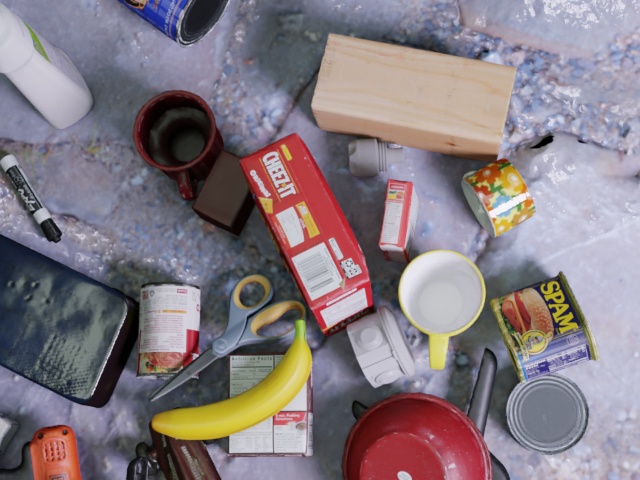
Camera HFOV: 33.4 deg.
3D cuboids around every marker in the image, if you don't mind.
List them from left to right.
[{"bbox_3d":[-0.336,-0.047,1.244,0.020,0.020,0.121,-35,77,-1],"label":"marker"}]

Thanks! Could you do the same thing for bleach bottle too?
[{"bbox_3d":[-0.325,-0.202,1.154,0.068,0.251,0.102,-37,77,-2],"label":"bleach bottle"}]

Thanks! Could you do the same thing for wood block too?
[{"bbox_3d":[0.104,-0.155,1.178,0.206,0.091,0.090,12,81,8],"label":"wood block"}]

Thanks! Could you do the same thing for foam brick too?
[{"bbox_3d":[-0.101,-0.052,1.201,0.051,0.053,0.078,25,81,10],"label":"foam brick"}]

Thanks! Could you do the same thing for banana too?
[{"bbox_3d":[-0.081,0.165,1.124,0.198,0.037,0.070,-34,70,0],"label":"banana"}]

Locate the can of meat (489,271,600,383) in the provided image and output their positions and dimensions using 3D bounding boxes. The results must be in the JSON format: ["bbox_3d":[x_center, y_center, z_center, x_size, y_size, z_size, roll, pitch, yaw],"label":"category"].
[{"bbox_3d":[0.233,0.092,1.117,0.084,0.057,0.102,-20,46,6],"label":"can of meat"}]

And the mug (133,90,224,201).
[{"bbox_3d":[-0.153,-0.101,1.201,0.093,0.081,0.117,-12,77,4],"label":"mug"}]

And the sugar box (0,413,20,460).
[{"bbox_3d":[-0.435,0.204,1.193,0.176,0.048,0.093,29,84,7],"label":"sugar box"}]

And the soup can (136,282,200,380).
[{"bbox_3d":[-0.166,0.101,1.170,0.068,0.068,0.102,-1,78,6],"label":"soup can"}]

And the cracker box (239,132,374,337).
[{"bbox_3d":[-0.007,0.001,1.097,0.072,0.213,0.164,-26,77,-1],"label":"cracker box"}]

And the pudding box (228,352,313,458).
[{"bbox_3d":[-0.054,0.179,1.157,0.090,0.039,0.113,-2,76,8],"label":"pudding box"}]

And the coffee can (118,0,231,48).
[{"bbox_3d":[-0.184,-0.303,1.234,0.140,0.103,0.103,37,85,12],"label":"coffee can"}]

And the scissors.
[{"bbox_3d":[-0.110,0.098,1.154,0.201,0.016,0.096,-20,63,-22],"label":"scissors"}]

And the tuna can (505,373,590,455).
[{"bbox_3d":[0.238,0.183,1.124,0.086,0.033,0.086,-1,79,6],"label":"tuna can"}]

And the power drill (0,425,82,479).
[{"bbox_3d":[-0.341,0.299,1.132,0.187,0.057,0.184,-7,86,-14],"label":"power drill"}]

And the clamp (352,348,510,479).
[{"bbox_3d":[0.149,0.227,1.122,0.164,0.036,0.210,-30,77,7],"label":"clamp"}]

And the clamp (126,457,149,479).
[{"bbox_3d":[-0.195,0.316,1.124,0.172,0.039,0.120,-48,63,15],"label":"clamp"}]

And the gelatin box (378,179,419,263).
[{"bbox_3d":[0.085,-0.019,1.154,0.030,0.089,0.073,7,80,11],"label":"gelatin box"}]

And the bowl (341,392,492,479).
[{"bbox_3d":[0.091,0.239,1.089,0.162,0.055,0.162,-1,88,19],"label":"bowl"}]
